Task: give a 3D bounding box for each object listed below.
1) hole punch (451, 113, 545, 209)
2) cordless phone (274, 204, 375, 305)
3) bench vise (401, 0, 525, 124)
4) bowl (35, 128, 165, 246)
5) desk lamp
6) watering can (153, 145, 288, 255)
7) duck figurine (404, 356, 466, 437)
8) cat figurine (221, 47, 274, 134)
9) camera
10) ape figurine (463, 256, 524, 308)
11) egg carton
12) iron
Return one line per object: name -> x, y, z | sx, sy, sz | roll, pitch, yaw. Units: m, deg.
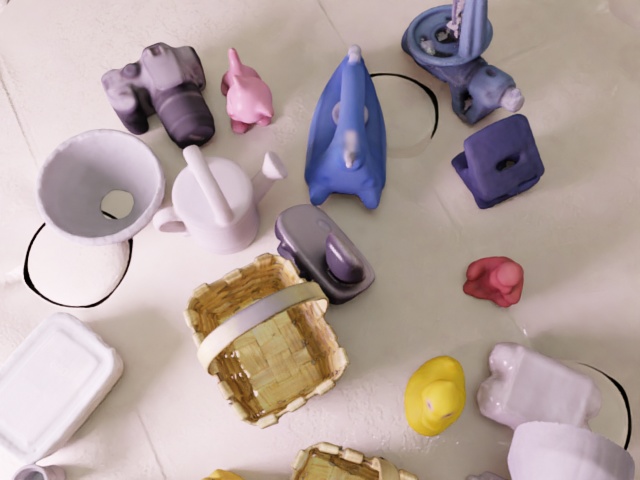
hole punch -> 0.258, -0.110, 0.809 | 0.109, 0.091, 0.101 | -26, 75, -10
cordless phone -> 0.007, 0.003, 0.716 | 0.094, 0.185, 0.147 | -40, 78, -13
bench vise -> 0.215, -0.279, 0.792 | 0.207, 0.220, 0.121 | 31, 74, 8
bowl -> -0.290, -0.062, 0.783 | 0.167, 0.075, 0.167 | 1, 73, -2
desk lamp -> 0.229, 0.305, 0.616 | 0.118, 0.213, 0.203 | 25, 74, 6
watering can -> -0.127, -0.060, 0.726 | 0.101, 0.194, 0.173 | 41, 76, 10
duck figurine -> 0.150, 0.193, 0.714 | 0.077, 0.086, 0.105 | 26, 74, 6
cat figurine -> -0.106, -0.212, 0.813 | 0.067, 0.118, 0.128 | -17, 74, -7
camera -> -0.219, -0.197, 0.814 | 0.143, 0.101, 0.136 | -26, 75, -10
ape figurine -> 0.239, 0.051, 0.758 | 0.076, 0.092, 0.077 | -31, 76, -10
egg carton -> 0.277, 0.199, 0.726 | 0.150, 0.069, 0.107 | 24, 74, 5
iron -> 0.041, -0.179, 0.796 | 0.118, 0.141, 0.258 | 3, 73, -1
